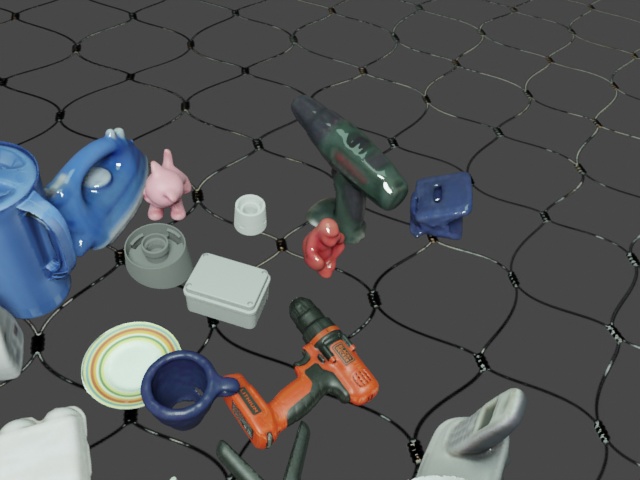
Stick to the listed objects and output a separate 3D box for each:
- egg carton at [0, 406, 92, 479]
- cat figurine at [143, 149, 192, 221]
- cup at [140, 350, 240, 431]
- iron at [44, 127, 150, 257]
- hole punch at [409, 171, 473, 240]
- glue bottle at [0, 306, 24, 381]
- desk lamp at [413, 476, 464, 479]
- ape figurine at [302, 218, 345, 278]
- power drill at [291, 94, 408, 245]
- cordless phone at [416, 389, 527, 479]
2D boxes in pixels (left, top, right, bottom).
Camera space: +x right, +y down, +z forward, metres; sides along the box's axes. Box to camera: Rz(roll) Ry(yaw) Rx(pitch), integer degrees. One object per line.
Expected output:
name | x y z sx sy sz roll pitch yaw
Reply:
egg carton | -0.319 0.271 0.662 0.107 0.069 0.150 -13 53 -17
cat figurine | -0.254 -0.093 0.943 0.067 0.118 0.127 1 50 -6
cup | -0.160 0.200 0.725 0.118 0.095 0.091 0 50 -7
iron | -0.358 -0.102 0.922 0.118 0.141 0.258 17 50 8
hole punch | 0.208 -0.064 0.993 0.101 0.091 0.108 9 50 1
glue bottle | -0.417 0.107 0.720 0.037 0.173 0.078 -7 51 -12
desk lamp | 0.105 0.359 0.548 0.118 0.213 0.203 9 50 1
ape figurine | 0.008 0.003 0.912 0.078 0.092 0.076 -24 57 -24
power drill | 0.033 -0.099 0.924 0.229 0.208 0.076 37 56 22
cordless phone | 0.177 0.255 0.662 0.094 0.185 0.148 22 51 12
